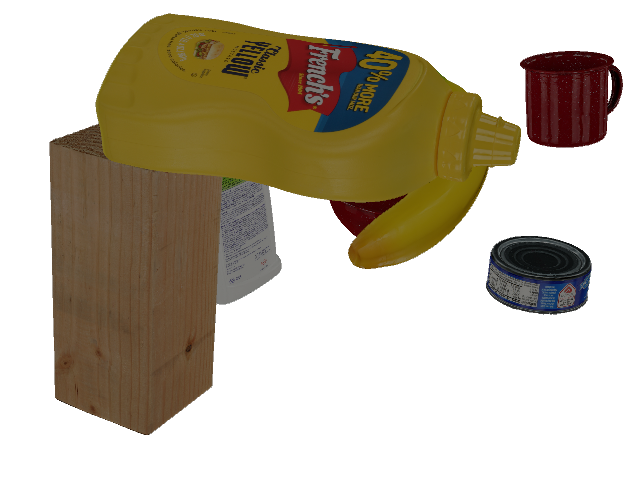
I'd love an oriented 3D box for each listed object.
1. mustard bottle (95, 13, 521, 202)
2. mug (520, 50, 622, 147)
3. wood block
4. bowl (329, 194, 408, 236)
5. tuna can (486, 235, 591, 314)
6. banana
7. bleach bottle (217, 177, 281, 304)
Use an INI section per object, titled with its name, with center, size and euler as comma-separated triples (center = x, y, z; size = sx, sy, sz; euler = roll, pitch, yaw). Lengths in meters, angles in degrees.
[mustard bottle]
center = -0.002, -0.060, 0.506
size = 0.192, 0.058, 0.096
euler = 12, 40, 15
[mug]
center = 0.264, -0.148, 1.103
size = 0.117, 0.081, 0.093
euler = -16, 24, -25
[wood block]
center = -0.134, 0.023, 0.782
size = 0.090, 0.206, 0.090
euler = 16, 26, 24
[bowl]
center = 0.077, -0.037, 1.202
size = 0.162, 0.055, 0.162
euler = 6, 25, -3
[tuna can]
center = 0.184, 0.028, 0.901
size = 0.086, 0.034, 0.086
euler = 2, 25, -1
[banana]
center = 0.076, -0.044, 0.718
size = 0.069, 0.197, 0.037
euler = 15, -42, 8
[bleach bottle]
center = -0.091, -0.063, 1.055
size = 0.068, 0.251, 0.102
euler = 26, 42, 33
